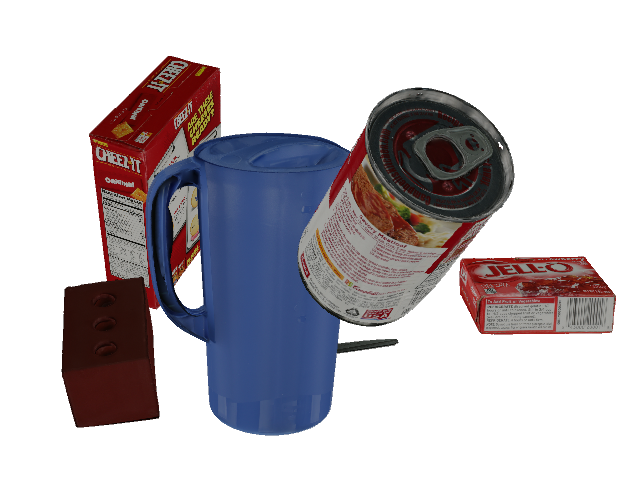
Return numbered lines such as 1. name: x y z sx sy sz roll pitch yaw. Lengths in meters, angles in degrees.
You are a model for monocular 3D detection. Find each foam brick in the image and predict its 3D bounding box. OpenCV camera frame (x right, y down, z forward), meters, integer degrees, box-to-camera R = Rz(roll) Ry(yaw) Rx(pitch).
1. foam brick: -0.131 0.069 0.666 0.053 0.051 0.078 -8 39 -7

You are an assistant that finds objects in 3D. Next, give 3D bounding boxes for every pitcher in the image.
1. pitcher: -0.050 0.036 0.897 0.149 0.243 0.144 10 20 23

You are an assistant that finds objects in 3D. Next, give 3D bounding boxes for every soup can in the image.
1. soup can: 0.035 -0.012 0.488 0.068 0.068 0.102 0 -31 -21

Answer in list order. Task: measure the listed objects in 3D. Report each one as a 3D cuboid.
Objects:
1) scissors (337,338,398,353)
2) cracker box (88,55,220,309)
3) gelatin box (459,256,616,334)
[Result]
1. scissors: -0.003 0.135 1.212 0.201 0.016 0.096 2 24 -7
2. cracker box: -0.169 -0.062 1.131 0.072 0.214 0.164 16 43 15
3. gelatin box: 0.141 0.035 0.706 0.089 0.030 0.073 0 18 -2
